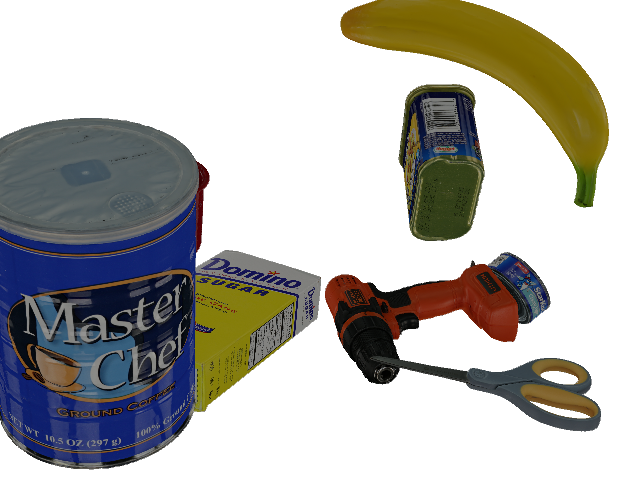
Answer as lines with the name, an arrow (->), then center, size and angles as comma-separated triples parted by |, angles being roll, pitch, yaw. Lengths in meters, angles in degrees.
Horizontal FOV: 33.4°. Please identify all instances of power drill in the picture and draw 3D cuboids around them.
power drill -> 0.109, 0.083, 1.130 | 0.187, 0.057, 0.184 | -6, 28, -11

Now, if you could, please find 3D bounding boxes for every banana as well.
banana -> 0.102, -0.104, 0.646 | 0.198, 0.069, 0.037 | 39, 0, 19

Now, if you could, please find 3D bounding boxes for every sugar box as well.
sugar box -> -0.079, 0.061, 0.802 | 0.093, 0.048, 0.176 | 16, 28, 22

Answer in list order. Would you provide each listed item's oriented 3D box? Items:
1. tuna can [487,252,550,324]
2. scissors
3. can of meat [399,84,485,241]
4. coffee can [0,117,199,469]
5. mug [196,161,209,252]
tuna can -> 0.233, 0.058, 1.282 | 0.033, 0.086, 0.086 | -37, 11, -15
scissors -> 0.154, 0.116, 0.949 | 0.202, 0.016, 0.096 | 19, 32, 21
can of meat -> 0.098, -0.061, 0.867 | 0.057, 0.084, 0.102 | 0, -40, -2
coffee can -> -0.111, 0.025, 0.522 | 0.103, 0.140, 0.103 | 3, 34, -2
mug -> -0.159, -0.023, 1.043 | 0.093, 0.081, 0.117 | 10, 32, 6
